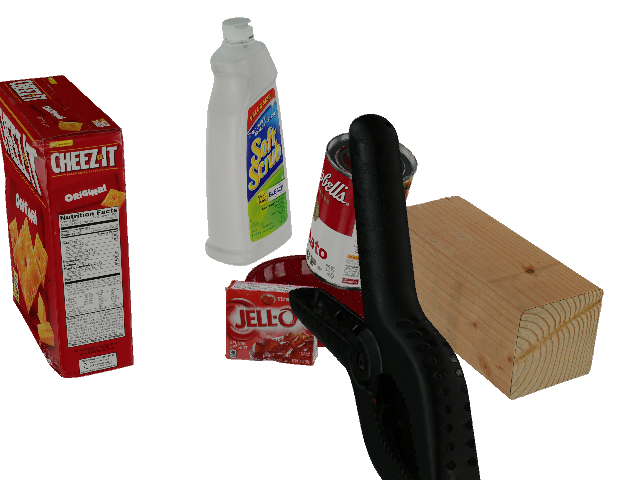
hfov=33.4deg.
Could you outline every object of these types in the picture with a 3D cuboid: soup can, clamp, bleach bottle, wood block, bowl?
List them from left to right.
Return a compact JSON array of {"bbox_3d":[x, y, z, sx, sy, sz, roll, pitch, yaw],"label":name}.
[{"bbox_3d":[-0.083,-0.106,1.127,0.068,0.251,0.102,16,32,34],"label":"bleach bottle"},{"bbox_3d":[-0.007,0.076,1.224,0.162,0.055,0.162,4,26,-2],"label":"bowl"},{"bbox_3d":[0.029,-0.021,0.805,0.068,0.102,0.068,8,36,-6],"label":"soup can"},{"bbox_3d":[0.037,0.050,0.549,0.036,0.165,0.210,-6,47,-21],"label":"clamp"},{"bbox_3d":[0.149,0.044,0.977,0.090,0.090,0.206,-13,31,-26],"label":"wood block"}]

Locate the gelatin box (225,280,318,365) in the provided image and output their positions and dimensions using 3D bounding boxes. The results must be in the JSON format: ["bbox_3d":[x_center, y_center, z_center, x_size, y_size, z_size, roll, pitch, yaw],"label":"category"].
[{"bbox_3d":[-0.047,0.080,1.032,0.089,0.073,0.030,4,16,10],"label":"gelatin box"}]

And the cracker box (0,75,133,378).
[{"bbox_3d":[-0.221,-0.014,0.907,0.072,0.214,0.164,-11,28,-26],"label":"cracker box"}]
